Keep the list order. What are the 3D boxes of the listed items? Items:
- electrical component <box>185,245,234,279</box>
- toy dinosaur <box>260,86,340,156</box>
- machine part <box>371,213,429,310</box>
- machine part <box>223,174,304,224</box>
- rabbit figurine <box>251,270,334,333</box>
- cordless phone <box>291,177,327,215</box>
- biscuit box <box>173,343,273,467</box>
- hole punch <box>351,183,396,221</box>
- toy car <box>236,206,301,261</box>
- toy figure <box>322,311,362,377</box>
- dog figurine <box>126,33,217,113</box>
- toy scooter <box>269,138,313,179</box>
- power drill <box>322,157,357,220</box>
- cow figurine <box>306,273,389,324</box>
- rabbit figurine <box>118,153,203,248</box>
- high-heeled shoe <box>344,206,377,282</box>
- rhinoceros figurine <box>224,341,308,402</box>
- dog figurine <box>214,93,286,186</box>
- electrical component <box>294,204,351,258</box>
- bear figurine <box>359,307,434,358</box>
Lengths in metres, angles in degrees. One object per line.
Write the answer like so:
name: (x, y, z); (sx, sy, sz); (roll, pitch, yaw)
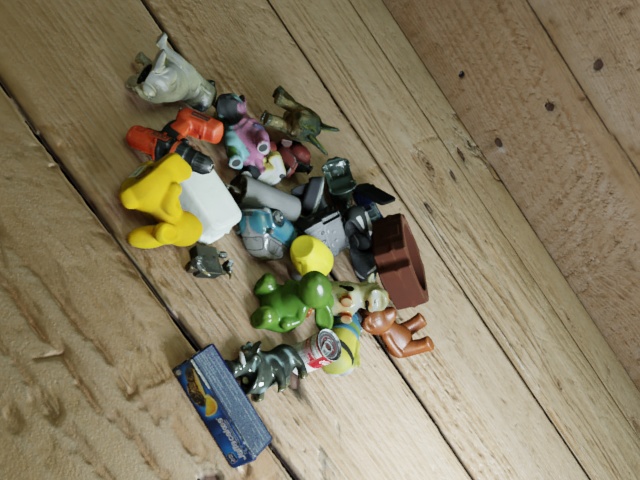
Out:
electrical component: (-0.215, 0.045, 1.055); (0.102, 0.045, 0.078); (17, 53, -45)
toy dinosaur: (-0.053, -0.306, 1.411); (0.198, 0.105, 0.472); (31, 16, -14)
machine part: (0.195, 0.053, 1.319); (0.201, 0.087, 0.201); (-87, 153, -49)
machine part: (-0.128, -0.091, 1.247); (0.243, 0.079, 0.079); (19, 50, -42)
rabbit figurine: (-0.037, 0.130, 1.102); (0.159, 0.170, 0.121); (36, 40, -28)
cordless phone: (0.005, -0.065, 1.364); (0.184, 0.089, 0.146); (64, 1, -1)
biscuit box: (-0.165, 0.282, 0.916); (0.202, 0.059, 0.063); (58, 32, 1)
hole punch: (0.150, -0.112, 1.629); (0.116, 0.092, 0.142); (36, 30, 21)
toy car: (-0.119, -0.006, 1.184); (0.161, 0.109, 0.103); (41, 59, -49)
toy figure: (0.046, 0.226, 1.214); (0.089, 0.082, 0.180); (43, 39, -20)
dog figurine: (-0.306, -0.325, 1.176); (0.190, 0.121, 0.172); (37, 49, -40)
toy scooter: (-0.078, -0.206, 1.383); (0.184, 0.075, 0.135); (7, 36, -49)
power drill: (0.067, -0.114, 1.445); (0.207, 0.086, 0.232); (58, 14, -67)
cow figurine: (0.061, 0.129, 1.229); (0.127, 0.195, 0.085); (-61, 152, -59)
rabbit figurine: (-0.281, -0.052, 0.994); (0.173, 0.122, 0.162); (59, 31, -34)
high-heeled shoe: (0.104, 0.028, 1.372); (0.145, 0.086, 0.248); (-46, 131, -66)
rhinoceros figurine: (-0.105, 0.240, 1.015); (0.190, 0.073, 0.112); (0, 65, -52)
dog figurine: (-0.178, -0.246, 1.278); (0.219, 0.108, 0.191); (64, 7, 34)
electrical component: (-0.003, -0.004, 1.291); (0.058, 0.134, 0.114); (35, -29, 56)
bear figurine: (0.184, 0.209, 1.349); (0.195, 0.132, 0.120); (53, 18, -34)
